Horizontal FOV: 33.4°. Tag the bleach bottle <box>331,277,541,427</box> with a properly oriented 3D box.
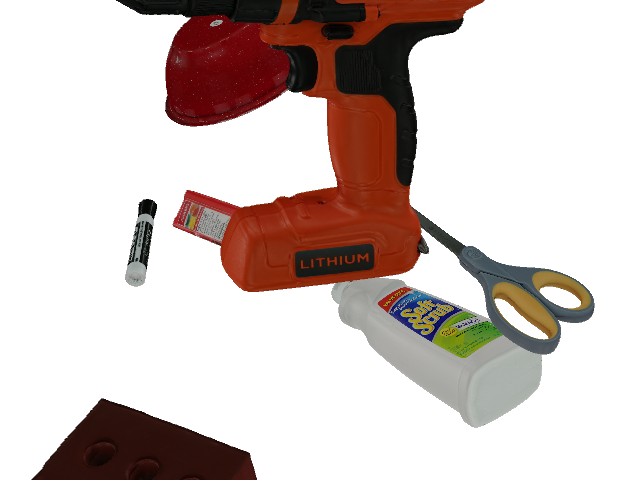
[{"bbox_3d":[0.093,0.093,1.055,0.102,0.068,0.251,-22,30,-32],"label":"bleach bottle"}]

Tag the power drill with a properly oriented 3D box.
[{"bbox_3d":[-0.010,-0.067,0.517,0.184,0.188,0.057,-5,33,-15],"label":"power drill"}]

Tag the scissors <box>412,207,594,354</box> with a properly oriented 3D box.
[{"bbox_3d":[0.144,0.016,0.869,0.096,0.016,0.202,-12,43,-22],"label":"scissors"}]

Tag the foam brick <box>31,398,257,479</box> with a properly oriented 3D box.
[{"bbox_3d":[-0.070,0.112,0.446,0.078,0.051,0.053,15,42,23],"label":"foam brick"}]

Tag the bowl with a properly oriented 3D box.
[{"bbox_3d":[-0.078,-0.171,0.941,0.162,0.055,0.162,-20,34,14],"label":"bowl"}]

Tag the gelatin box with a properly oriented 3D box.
[{"bbox_3d":[-0.041,-0.001,0.711,0.073,0.030,0.089,21,-1,43],"label":"gelatin box"}]

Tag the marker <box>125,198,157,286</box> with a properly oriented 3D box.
[{"bbox_3d":[-0.176,-0.001,1.050,0.020,0.020,0.121,0,39,-2],"label":"marker"}]
